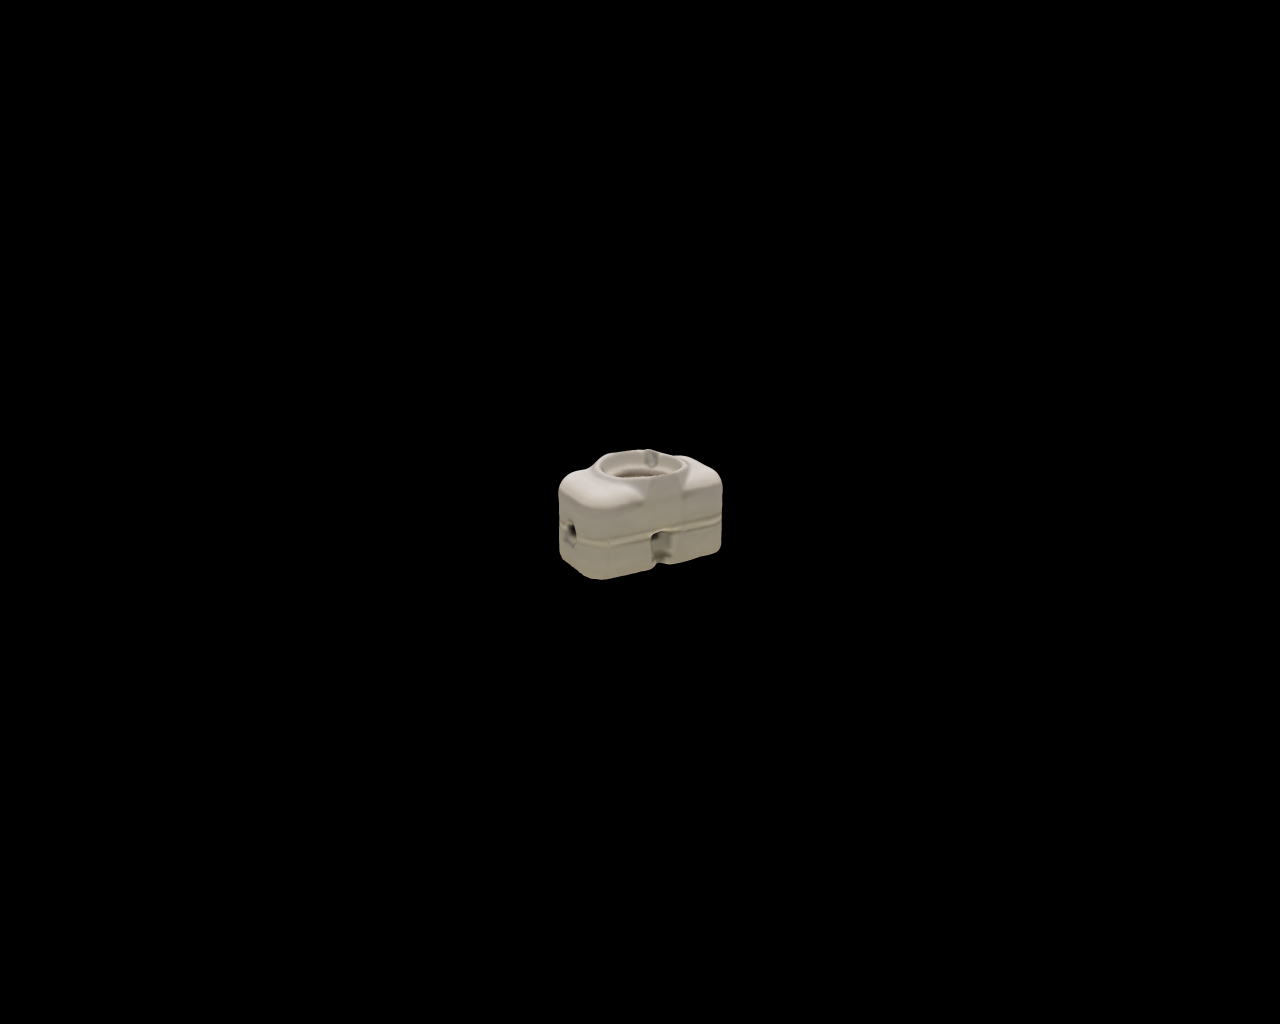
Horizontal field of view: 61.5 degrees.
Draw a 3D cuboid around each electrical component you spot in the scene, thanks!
[{"bbox_3d":[0.001,-0.003,0.650,0.095,0.059,0.054,-11,23,-27],"label":"electrical component"}]
